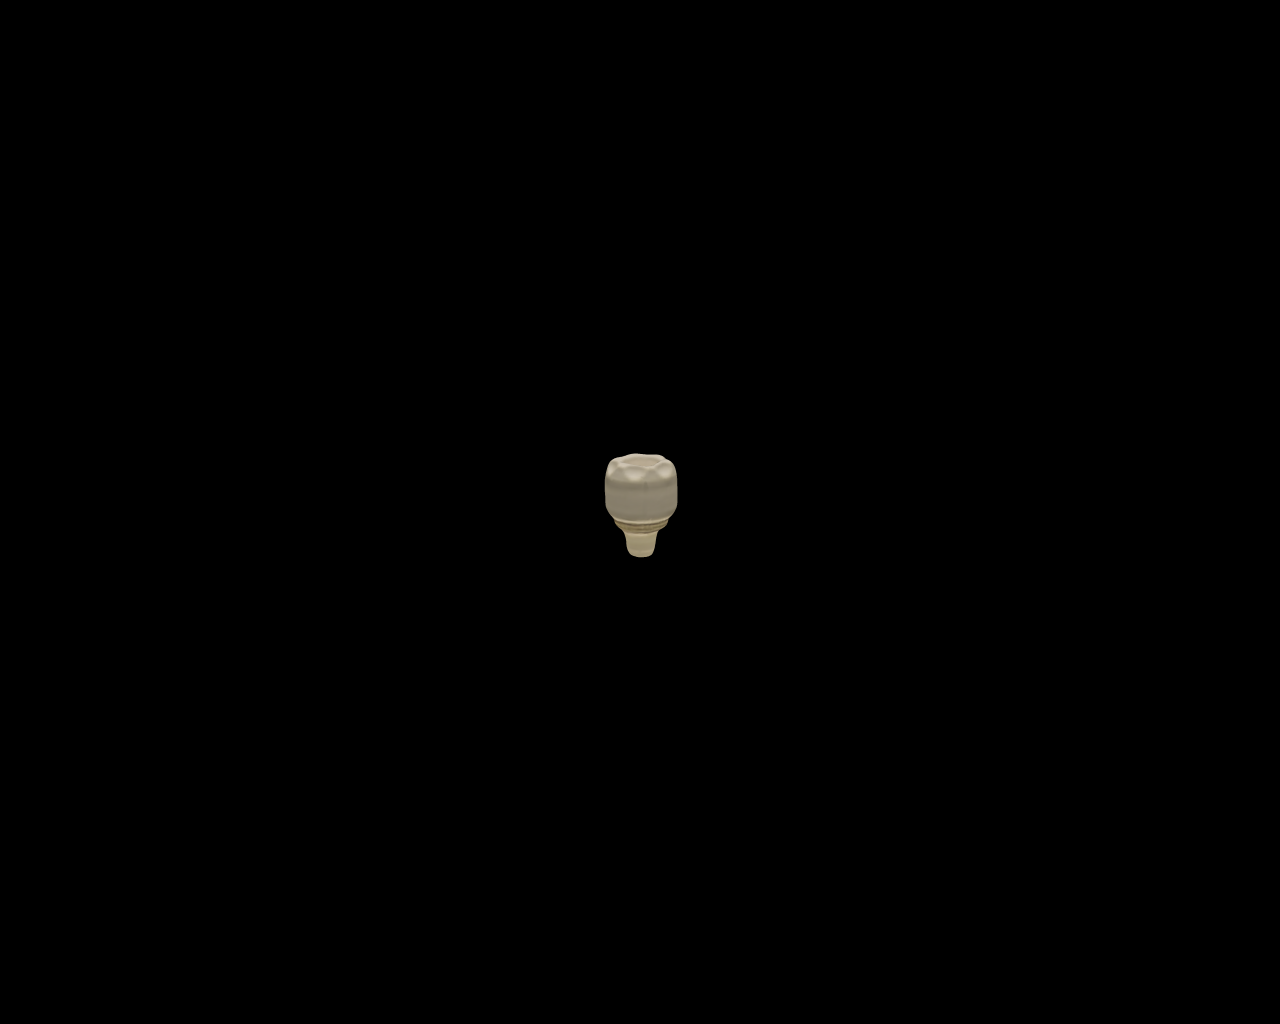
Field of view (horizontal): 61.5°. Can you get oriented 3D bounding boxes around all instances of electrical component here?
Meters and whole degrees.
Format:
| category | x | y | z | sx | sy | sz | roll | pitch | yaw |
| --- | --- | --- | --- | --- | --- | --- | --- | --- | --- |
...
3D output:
| category | x | y | z | sx | sy | sz | roll | pitch | yaw |
| --- | --- | --- | --- | --- | --- | --- | --- | --- | --- |
| electrical component | 0.001 | -0.003 | 0.650 | 0.043 | 0.062 | 0.043 | 0 | 16 | 0 |
